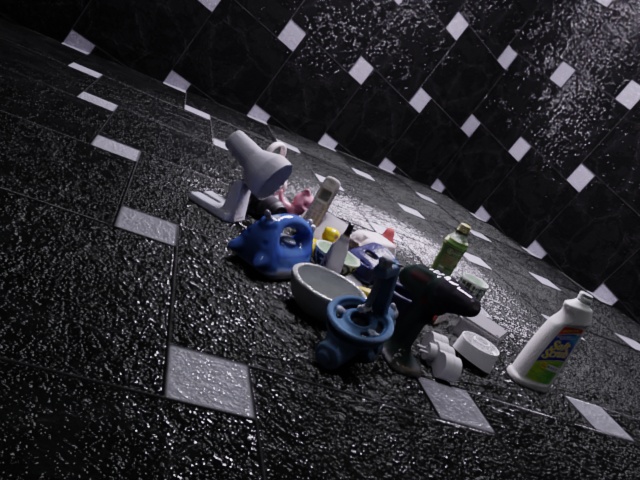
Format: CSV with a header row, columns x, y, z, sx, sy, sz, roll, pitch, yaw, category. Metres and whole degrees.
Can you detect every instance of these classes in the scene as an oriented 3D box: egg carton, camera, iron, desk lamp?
x,y,z,sx,sy,sz,roll,pitch,yaw,category
0.154,0.022,1.694,0.151,0.069,0.107,8,24,-48,egg carton
-0.160,-0.107,1.557,0.136,0.101,0.144,37,19,33,camera
-0.074,0.001,1.273,0.118,0.141,0.259,35,18,28,iron
-0.194,-0.151,1.436,0.203,0.213,0.118,31,16,15,desk lamp

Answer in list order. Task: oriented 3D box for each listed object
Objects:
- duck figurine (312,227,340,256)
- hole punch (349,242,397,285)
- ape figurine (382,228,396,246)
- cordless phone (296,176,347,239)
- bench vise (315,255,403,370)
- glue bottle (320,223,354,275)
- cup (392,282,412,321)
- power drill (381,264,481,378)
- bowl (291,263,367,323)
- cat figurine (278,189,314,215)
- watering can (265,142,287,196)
x,y,z,sx,sy,sz,roll,pitch,yaw,category
0.014,0.005,1.498,0.104,0.086,0.077,27,16,2,duck figurine
0.133,0.058,1.507,0.101,0.091,0.108,9,23,-46,hole punch
0.207,0.004,1.794,0.077,0.092,0.076,28,16,8,ape figurine
0.030,-0.070,1.581,0.147,0.185,0.094,29,16,11,cordless phone
0.087,0.115,1.017,0.121,0.219,0.208,29,16,10,bench vise
0.033,0.039,1.261,0.037,0.173,0.078,21,17,-18,glue bottle
0.164,0.148,1.261,0.092,0.095,0.117,21,17,-18,cup
0.199,0.152,1.098,0.076,0.208,0.229,18,17,-25,power drill
0.007,0.118,1.151,0.167,0.074,0.167,24,16,-7,bowl
-0.071,-0.103,1.652,0.128,0.117,0.067,20,17,-20,cat figurine
-0.164,-0.204,1.688,0.172,0.194,0.101,28,16,5,watering can
